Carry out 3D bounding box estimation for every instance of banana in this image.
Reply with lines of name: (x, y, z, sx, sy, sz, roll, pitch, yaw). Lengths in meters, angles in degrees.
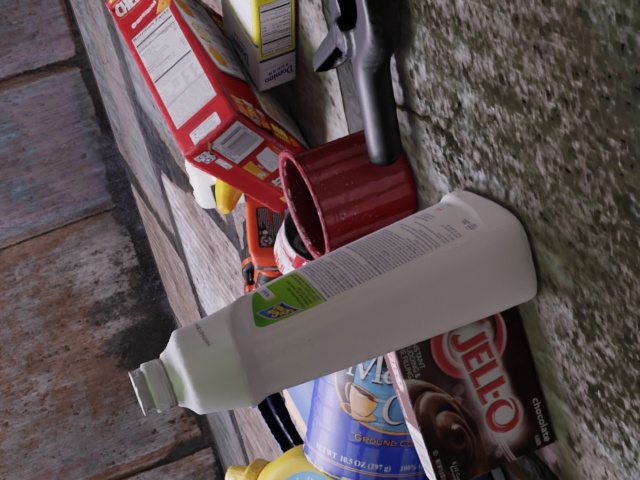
banana: (-0.111, -0.102, 1.226, 0.037, 0.070, 0.198, 26, -161, -32)

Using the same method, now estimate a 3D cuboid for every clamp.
clamp: (0.024, -0.147, 0.752, 0.120, 0.039, 0.171, 50, 153, 39)

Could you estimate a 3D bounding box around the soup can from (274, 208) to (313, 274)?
soup can: (-0.007, 0.001, 1.029, 0.102, 0.068, 0.068, 117, 130, -73)

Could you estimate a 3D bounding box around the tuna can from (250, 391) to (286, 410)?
tuna can: (-0.062, 0.147, 1.202, 0.086, 0.033, 0.086, 1, 91, 63)

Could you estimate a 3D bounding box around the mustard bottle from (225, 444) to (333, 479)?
mustard bottle: (0.011, 0.213, 0.843, 0.192, 0.058, 0.096, 12, 112, 24)

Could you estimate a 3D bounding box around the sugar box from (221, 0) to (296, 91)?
sugar box: (-0.057, -0.224, 0.941, 0.176, 0.048, 0.093, 86, 158, -61)

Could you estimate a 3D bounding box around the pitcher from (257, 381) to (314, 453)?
pitcher: (0.044, 0.158, 0.918, 0.243, 0.144, 0.149, 65, 162, 5)

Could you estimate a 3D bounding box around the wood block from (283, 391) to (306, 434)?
wood block: (0.034, 0.180, 1.085, 0.206, 0.090, 0.090, -132, 24, -56)

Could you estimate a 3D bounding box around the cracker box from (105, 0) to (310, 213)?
cracker box: (-0.100, -0.143, 1.022, 0.164, 0.072, 0.214, 29, -153, -56)

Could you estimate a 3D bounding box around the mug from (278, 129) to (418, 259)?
mug: (0.021, -0.036, 0.836, 0.117, 0.081, 0.093, 129, 119, -75)

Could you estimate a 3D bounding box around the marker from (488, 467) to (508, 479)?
marker: (0.139, 0.188, 0.844, 0.020, 0.020, 0.121, 142, 107, -76)

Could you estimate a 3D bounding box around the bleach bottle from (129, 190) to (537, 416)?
bleach bottle: (0.003, 0.045, 0.664, 0.103, 0.250, 0.068, -145, 36, -67)

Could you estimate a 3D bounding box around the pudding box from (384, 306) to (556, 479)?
pudding box: (0.099, 0.100, 0.719, 0.039, 0.090, 0.113, -148, 39, -72)

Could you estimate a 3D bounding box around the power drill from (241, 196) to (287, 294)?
power drill: (-0.061, 0.011, 1.237, 0.188, 0.057, 0.184, 98, 165, -60)

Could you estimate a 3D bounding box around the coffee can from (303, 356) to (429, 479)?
coffee can: (0.047, 0.097, 0.786, 0.103, 0.102, 0.140, -142, 58, -65)
